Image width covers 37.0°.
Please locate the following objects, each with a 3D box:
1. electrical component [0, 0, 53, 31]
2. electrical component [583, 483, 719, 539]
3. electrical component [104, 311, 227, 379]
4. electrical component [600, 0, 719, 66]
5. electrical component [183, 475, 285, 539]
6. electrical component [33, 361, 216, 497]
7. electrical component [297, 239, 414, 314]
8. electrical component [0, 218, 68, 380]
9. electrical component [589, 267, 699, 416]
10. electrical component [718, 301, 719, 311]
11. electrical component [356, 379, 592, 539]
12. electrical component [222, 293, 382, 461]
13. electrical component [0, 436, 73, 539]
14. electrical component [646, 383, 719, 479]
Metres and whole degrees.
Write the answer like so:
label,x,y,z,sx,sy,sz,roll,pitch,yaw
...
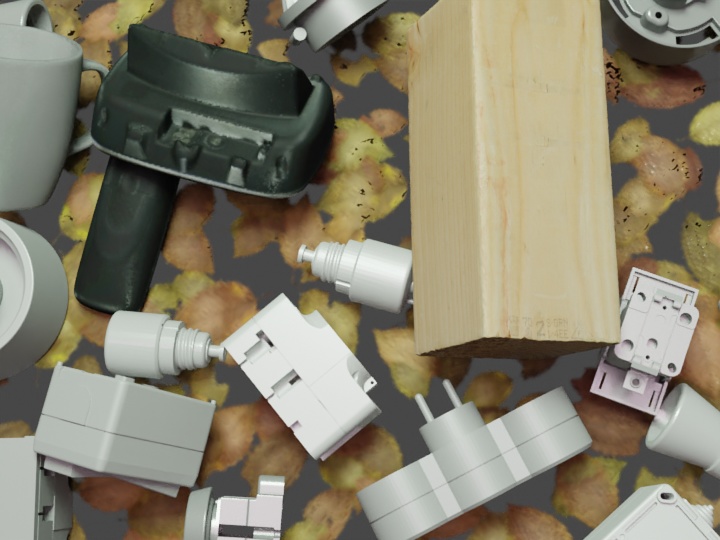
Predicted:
label,x,y,z,sx,sy,sz,roll,pitch,yaw
electrical component,-0.245,-0.160,0.719,0.065,0.044,0.044,3,79,10
electrical component,0.164,0.167,0.614,0.096,0.061,0.061,-39,80,-10
electrical component,-0.122,0.048,0.669,0.078,0.040,0.040,5,79,5
electrical component,0.195,-0.180,0.673,0.099,0.064,0.099,-1,79,5
electrical component,-0.075,0.155,0.642,0.055,0.048,0.066,4,79,-2
electrical component,-0.135,0.097,0.637,0.062,0.096,0.061,7,78,36
electrical component,0.000,0.000,0.667,0.078,0.040,0.040,15,81,8
electrical component,-0.246,0.014,0.675,0.108,0.060,0.108,-1,79,5
electrical component,0.170,0.040,0.634,0.042,0.064,0.081,19,81,7
electrical component,0.247,0.008,0.644,0.048,0.048,0.062,25,76,9
electrical component,0.059,0.102,0.637,0.138,0.052,0.073,-27,78,-1
electrical component,-0.031,0.063,0.653,0.056,0.050,0.089,-40,79,-3
electrical component,-0.257,0.148,0.650,0.150,0.061,0.089,-2,79,4
electrical component,0.208,0.101,0.631,0.065,0.044,0.044,30,83,5
